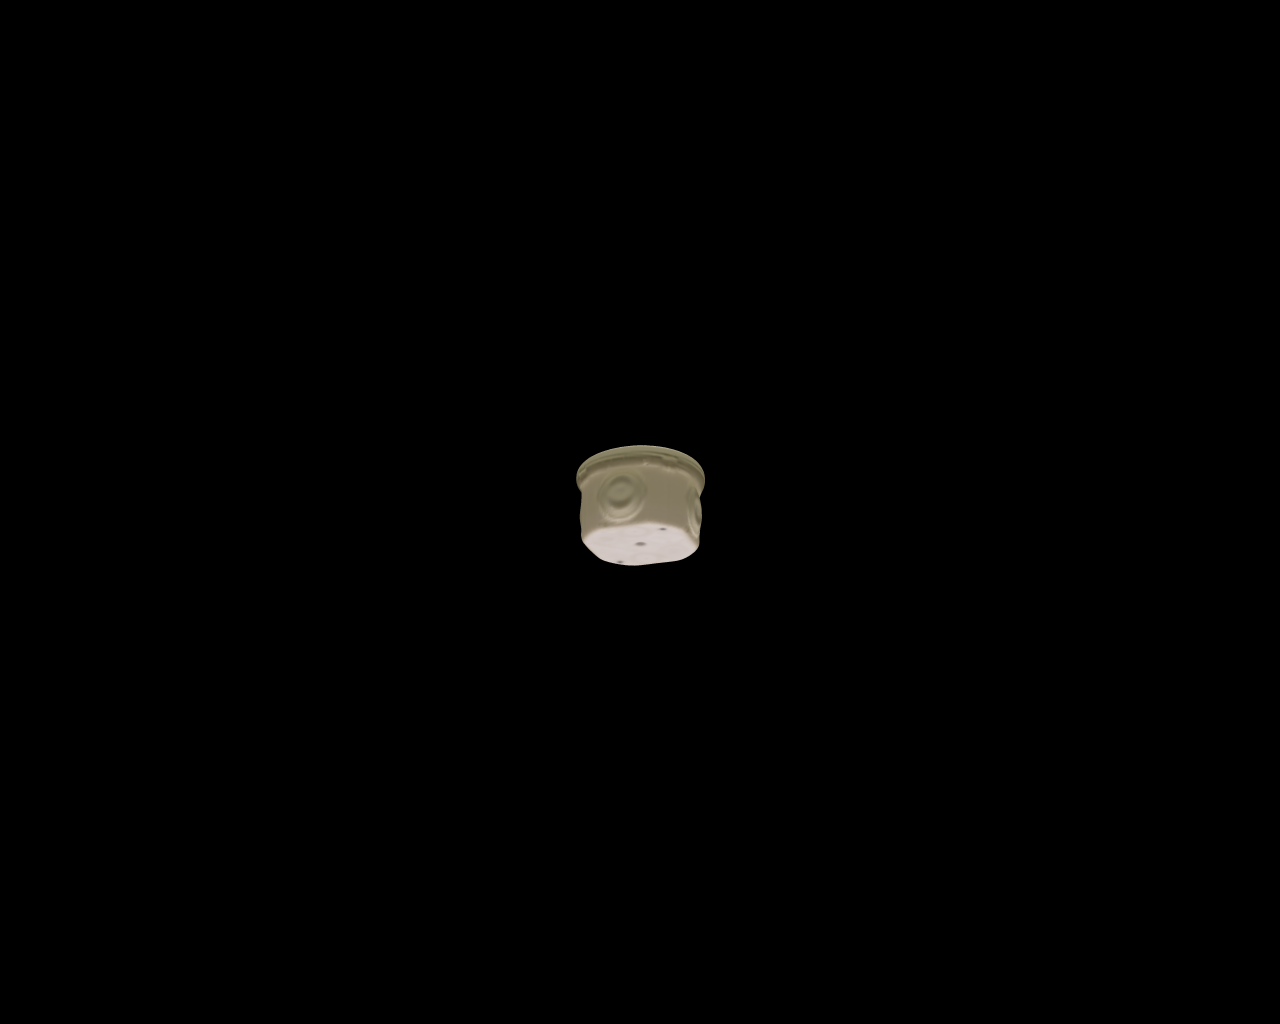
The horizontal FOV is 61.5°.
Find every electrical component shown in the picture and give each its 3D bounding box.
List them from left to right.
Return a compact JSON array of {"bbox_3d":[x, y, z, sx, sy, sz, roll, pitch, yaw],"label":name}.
[{"bbox_3d":[0.001,-0.003,0.650,0.080,0.051,0.080,0,-24,0],"label":"electrical component"}]
